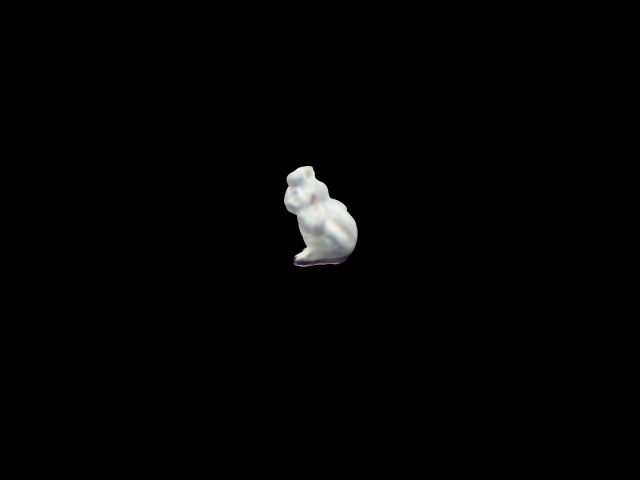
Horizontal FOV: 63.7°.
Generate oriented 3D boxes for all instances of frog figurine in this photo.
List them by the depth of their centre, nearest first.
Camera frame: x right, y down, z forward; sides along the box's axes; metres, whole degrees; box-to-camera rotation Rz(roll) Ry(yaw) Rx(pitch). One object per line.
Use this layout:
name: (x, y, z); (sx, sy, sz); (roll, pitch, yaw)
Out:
frog figurine: (0.003, -0.043, 0.850); (0.123, 0.158, 0.138); (6, 13, 28)
